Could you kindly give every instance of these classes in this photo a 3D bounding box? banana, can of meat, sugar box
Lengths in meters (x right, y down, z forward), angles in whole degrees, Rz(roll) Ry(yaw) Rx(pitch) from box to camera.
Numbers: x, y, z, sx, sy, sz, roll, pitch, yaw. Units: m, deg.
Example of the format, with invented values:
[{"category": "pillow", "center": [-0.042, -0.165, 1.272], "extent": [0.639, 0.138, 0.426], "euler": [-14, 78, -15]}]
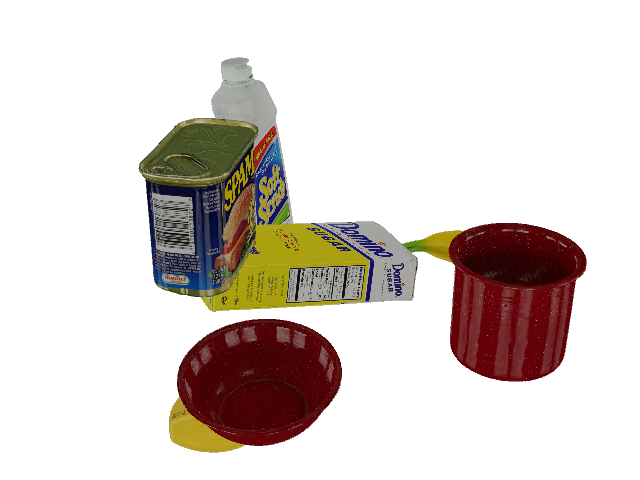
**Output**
[{"category": "banana", "center": [0.169, 0.029, 1.048], "extent": [0.069, 0.037, 0.198], "euler": [-37, 37, -22]}, {"category": "can of meat", "center": [-0.076, -0.023, 0.695], "extent": [0.057, 0.084, 0.102], "euler": [6, 27, 11]}, {"category": "sugar box", "center": [-0.018, 0.018, 0.887], "extent": [0.176, 0.048, 0.093], "euler": [-5, 23, -20]}]

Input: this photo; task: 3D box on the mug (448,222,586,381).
[{"category": "mug", "center": [0.130, 0.039, 0.754], "extent": [0.093, 0.081, 0.117], "euler": [-7, 29, -14]}]

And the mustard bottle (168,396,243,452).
[{"category": "mustard bottle", "center": [-0.128, 0.184, 1.322], "extent": [0.096, 0.058, 0.191], "euler": [0, 26, 1]}]

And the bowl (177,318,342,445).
[{"category": "bowl", "center": [-0.058, 0.149, 1.053], "extent": [0.162, 0.055, 0.162], "euler": [-2, 37, 2]}]

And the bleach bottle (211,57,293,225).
[{"category": "bleach bottle", "center": [-0.078, -0.063, 1.116], "extent": [0.068, 0.251, 0.102], "euler": [9, 29, 30]}]
